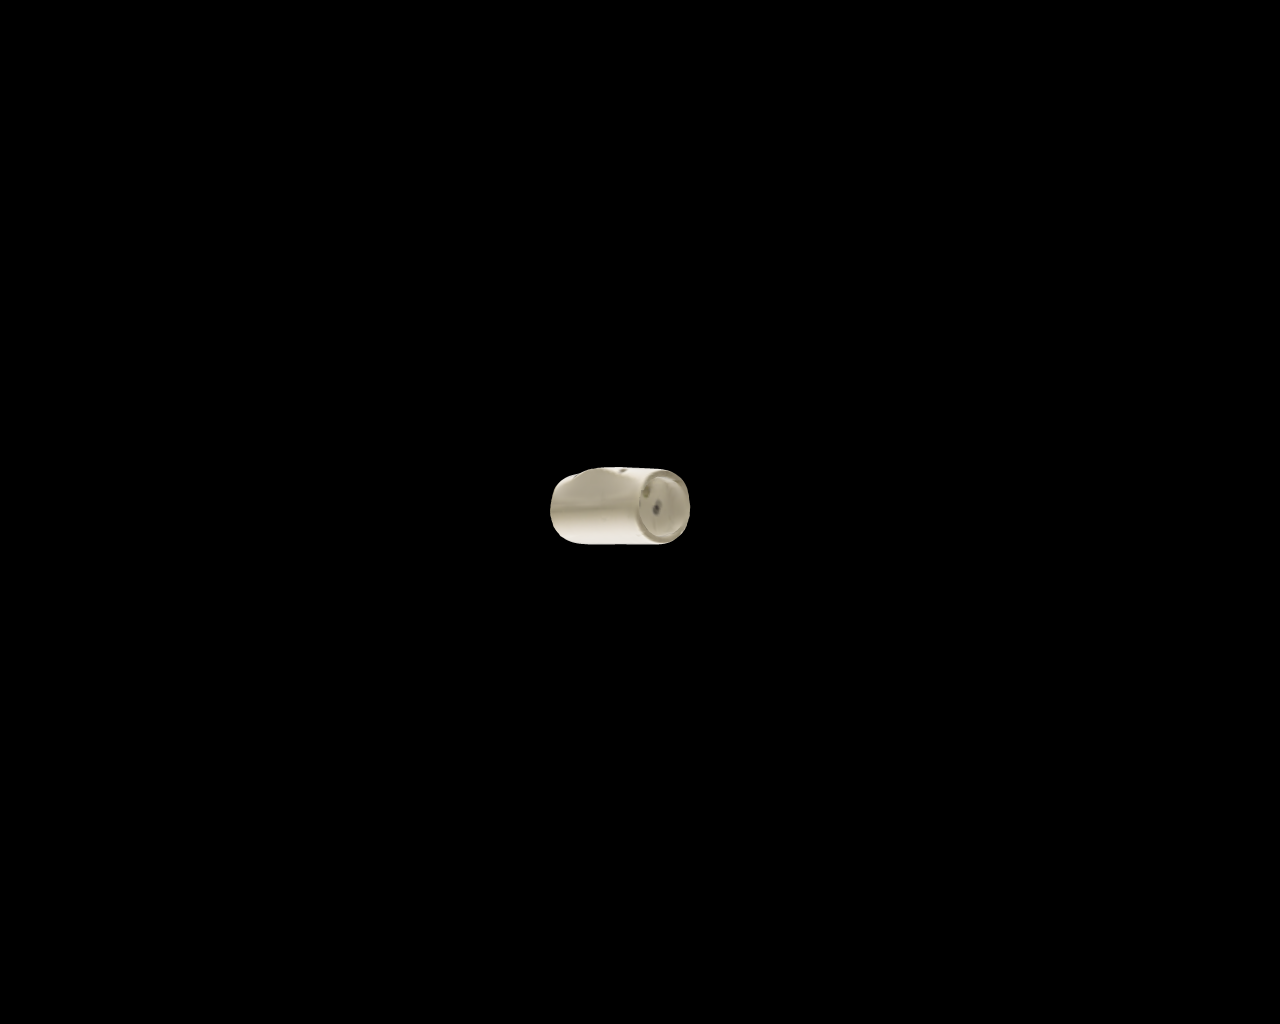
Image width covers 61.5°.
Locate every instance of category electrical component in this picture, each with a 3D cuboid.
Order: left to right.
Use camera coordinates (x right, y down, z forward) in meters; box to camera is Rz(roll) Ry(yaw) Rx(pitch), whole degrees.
[{"bbox_3d":[0.001,-0.003,0.650,0.079,0.043,0.077,2,-3,-43],"label":"electrical component"}]
